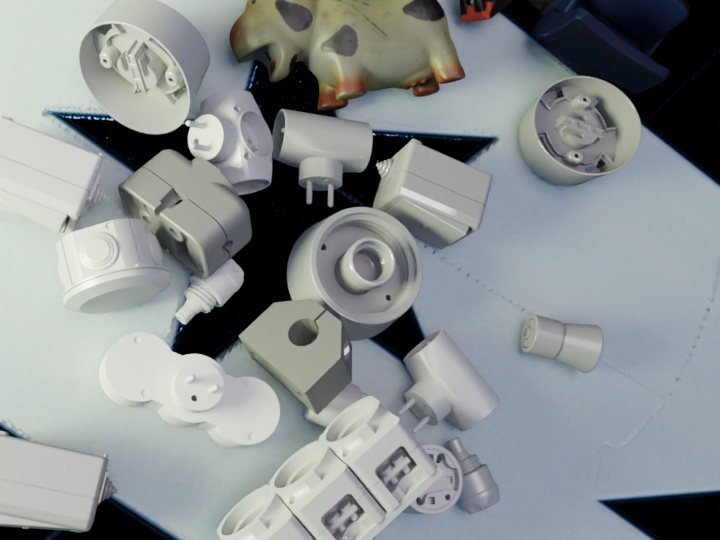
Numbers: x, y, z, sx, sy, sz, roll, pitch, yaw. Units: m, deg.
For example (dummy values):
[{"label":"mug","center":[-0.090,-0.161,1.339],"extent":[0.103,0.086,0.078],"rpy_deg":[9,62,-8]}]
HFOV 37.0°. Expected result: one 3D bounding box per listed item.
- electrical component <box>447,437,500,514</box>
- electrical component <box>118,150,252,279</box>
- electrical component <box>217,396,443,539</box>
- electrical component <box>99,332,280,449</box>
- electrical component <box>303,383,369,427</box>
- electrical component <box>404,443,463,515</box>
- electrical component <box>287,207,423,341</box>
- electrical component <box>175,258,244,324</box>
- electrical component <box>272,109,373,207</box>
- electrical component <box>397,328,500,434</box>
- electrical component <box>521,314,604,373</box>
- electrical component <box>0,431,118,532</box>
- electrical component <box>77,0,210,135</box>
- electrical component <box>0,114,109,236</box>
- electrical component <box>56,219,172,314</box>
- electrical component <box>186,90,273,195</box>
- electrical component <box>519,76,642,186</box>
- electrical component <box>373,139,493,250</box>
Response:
[{"label":"electrical component","center":[0.090,0.168,0.890],"extent":[0.035,0.035,0.061],"rpy_deg":[-22,82,-25]},{"label":"electrical component","center":[-0.132,-0.047,0.835],"extent":[0.095,0.053,0.059],"rpy_deg":[36,63,21]},{"label":"electrical component","center":[-0.027,0.166,0.792],"extent":[0.150,0.089,0.061],"rpy_deg":[-40,104,-11]},{"label":"electrical component","center":[-0.124,0.089,0.806],"extent":[0.138,0.074,0.052],"rpy_deg":[25,69,-14]},{"label":"electrical component","center":[-0.009,0.112,0.863],"extent":[0.078,0.040,0.040],"rpy_deg":[24,69,-14]},{"label":"electrical component","center":[0.048,0.170,0.866],"extent":[0.055,0.047,0.055],"rpy_deg":[6,74,-20]},{"label":"electrical component","center":[0.000,0.000,0.885],"extent":[0.108,0.060,0.108],"rpy_deg":[6,74,-20]},{"label":"electrical component","center":[-0.121,0.017,0.849],"extent":[0.035,0.035,0.061],"rpy_deg":[43,68,-6]},{"label":"electrical component","center":[-0.033,-0.092,0.906],"extent":[0.077,0.043,0.079],"rpy_deg":[7,74,-19]},{"label":"electrical component","center":[0.064,0.102,0.892],"extent":[0.079,0.044,0.077],"rpy_deg":[-40,92,-25]},{"label":"electrical component","center":[0.176,0.063,0.949],"extent":[0.065,0.044,0.044],"rpy_deg":[15,71,-12]},{"label":"electrical component","center":[-0.221,0.155,0.758],"extent":[0.096,0.062,0.061],"rpy_deg":[16,71,-17]},{"label":"electrical component","center":[-0.169,-0.163,0.845],"extent":[0.099,0.099,0.064],"rpy_deg":[31,61,-11]},{"label":"electrical component","center":[-0.239,-0.063,0.808],"extent":[0.096,0.062,0.061],"rpy_deg":[22,69,-15]},{"label":"electrical component","center":[-0.185,-0.001,0.804],"extent":[0.080,0.080,0.051],"rpy_deg":[-11,76,-23]},{"label":"electrical component","center":[-0.111,-0.104,0.867],"extent":[0.079,0.044,0.077],"rpy_deg":[3,72,-58]},{"label":"electrical component","center":[0.200,-0.127,0.994],"extent":[0.099,0.064,0.099],"rpy_deg":[5,74,-20]},{"label":"electrical component","center":[0.055,-0.064,0.923],"extent":[0.096,0.062,0.061],"rpy_deg":[22,69,-15]}]
